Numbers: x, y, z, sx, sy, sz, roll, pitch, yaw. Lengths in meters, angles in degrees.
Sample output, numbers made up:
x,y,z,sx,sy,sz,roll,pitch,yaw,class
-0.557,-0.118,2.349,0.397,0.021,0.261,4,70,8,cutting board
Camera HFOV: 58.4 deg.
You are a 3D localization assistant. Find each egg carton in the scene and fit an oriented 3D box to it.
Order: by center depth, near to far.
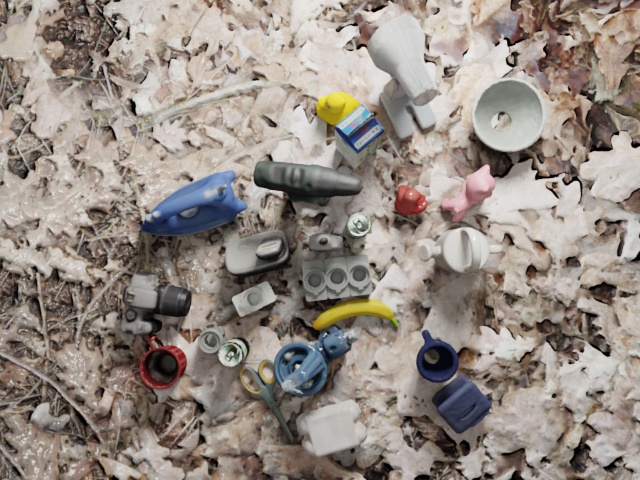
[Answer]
x,y,z,sx,sy,sz,roll,pitch,yaw,class
0.027,0.425,1.287,0.150,0.069,0.107,-17,88,1,egg carton

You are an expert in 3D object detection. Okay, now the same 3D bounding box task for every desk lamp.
x,y,z,sx,sy,sz,roll,pitch,yaw,class
0.188,-0.347,1.233,0.118,0.213,0.203,-25,88,1,desk lamp

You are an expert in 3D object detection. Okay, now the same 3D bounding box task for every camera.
x,y,z,sx,sy,sz,roll,pitch,yaw,class
-0.367,0.150,1.290,0.136,0.101,0.143,9,89,2,camera

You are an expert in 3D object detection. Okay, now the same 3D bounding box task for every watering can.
x,y,z,sx,sy,sz,roll,pitch,yaw,class
0.303,0.026,1.228,0.173,0.194,0.101,-25,87,1,watering can

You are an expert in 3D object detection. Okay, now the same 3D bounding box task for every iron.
x,y,z,sx,sy,sz,roll,pitch,yaw,class
-0.301,-0.071,1.275,0.258,0.141,0.119,-22,88,1,iron

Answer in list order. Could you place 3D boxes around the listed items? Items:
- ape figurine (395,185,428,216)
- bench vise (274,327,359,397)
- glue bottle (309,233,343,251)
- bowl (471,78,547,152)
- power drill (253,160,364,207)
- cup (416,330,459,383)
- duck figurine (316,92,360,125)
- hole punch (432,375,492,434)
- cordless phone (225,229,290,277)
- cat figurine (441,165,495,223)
x,y,z,sx,sy,sz,roll,pitch,yaw,class
0.204,-0.092,1.285,0.076,0.092,0.078,-34,87,1,ape figurine
-0.020,0.250,1.218,0.121,0.220,0.207,40,90,3,bench vise
0.011,0.004,1.248,0.078,0.173,0.037,0,88,2,glue bottle
0.417,-0.275,1.293,0.167,0.075,0.167,0,88,2,bowl
-0.022,-0.122,1.235,0.229,0.208,0.076,8,88,2,power drill
0.249,0.252,1.273,0.091,0.095,0.118,-24,88,1,cup
0.042,-0.306,1.299,0.104,0.086,0.077,7,88,2,duck figurine
0.320,0.368,1.269,0.108,0.091,0.101,-41,87,0,hole punch
-0.141,0.029,1.245,0.147,0.185,0.094,-18,88,1,cordless phone
0.337,-0.102,1.269,0.067,0.118,0.128,44,90,3,cat figurine
